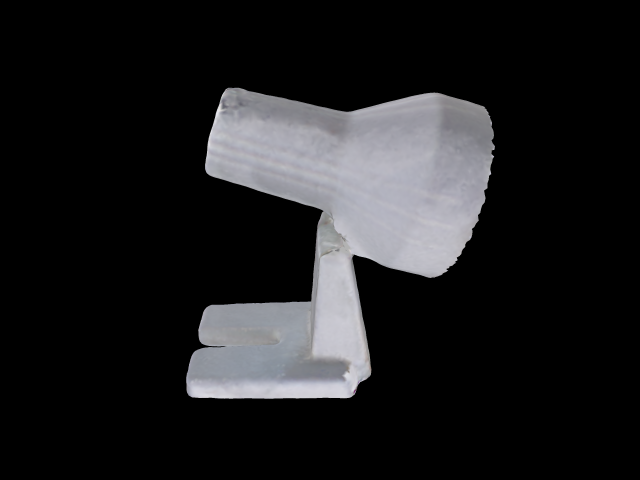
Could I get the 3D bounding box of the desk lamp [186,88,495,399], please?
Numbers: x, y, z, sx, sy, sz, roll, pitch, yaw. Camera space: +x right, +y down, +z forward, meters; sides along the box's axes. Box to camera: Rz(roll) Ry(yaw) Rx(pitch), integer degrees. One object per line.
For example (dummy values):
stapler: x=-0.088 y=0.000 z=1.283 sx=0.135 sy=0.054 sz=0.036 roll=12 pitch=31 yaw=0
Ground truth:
desk lamp: x=0.004 y=0.001 z=0.400 sx=0.203 sy=0.214 sz=0.118 roll=-1 pitch=28 yaw=-2
